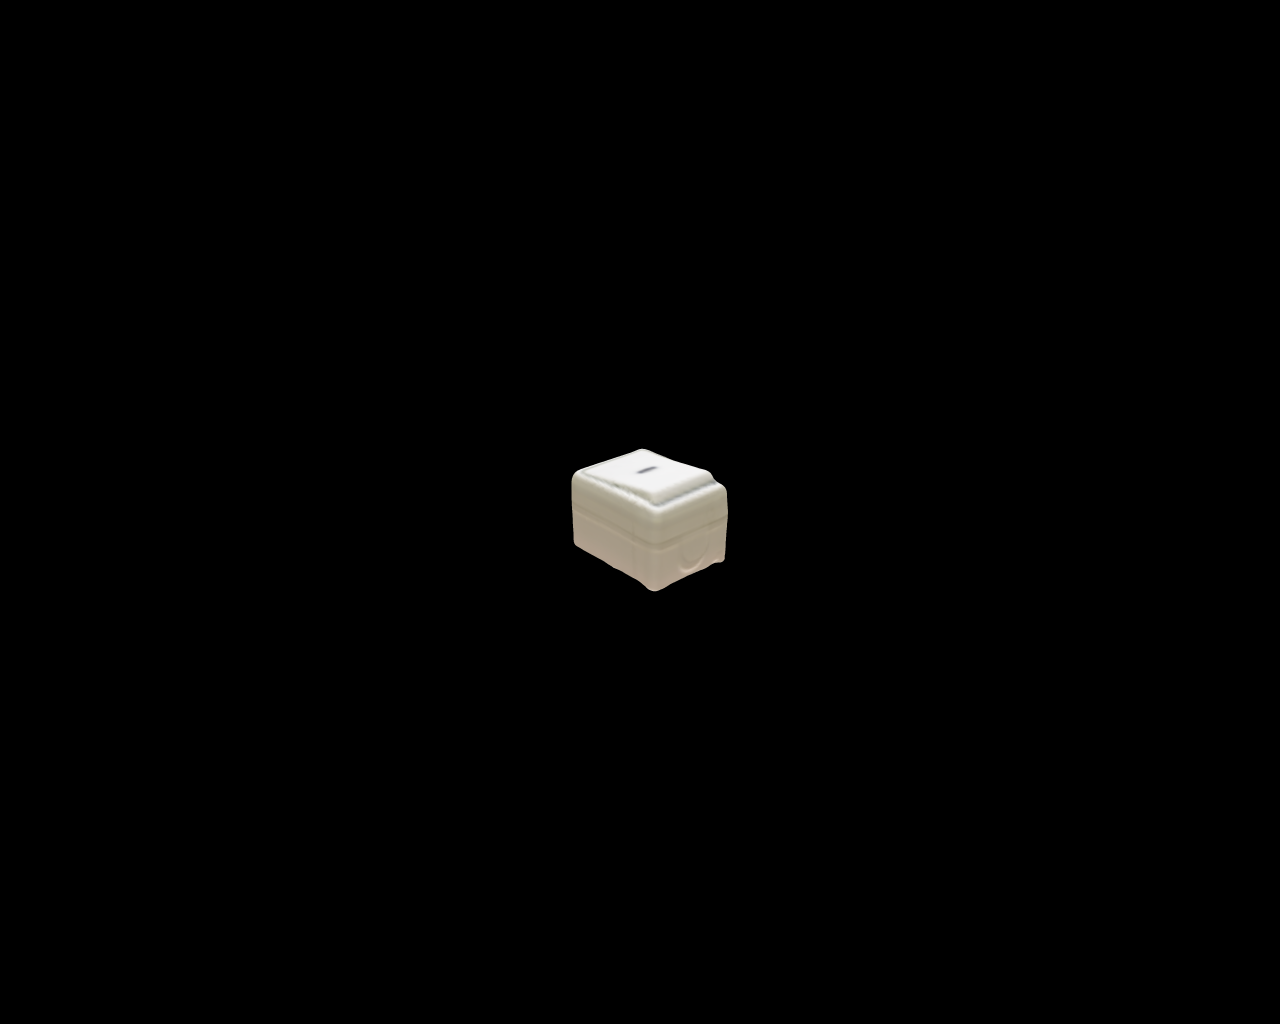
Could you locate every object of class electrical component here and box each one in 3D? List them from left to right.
[{"bbox_3d":[0.001,-0.003,0.650,0.062,0.061,0.096,-21,33,-36],"label":"electrical component"}]
